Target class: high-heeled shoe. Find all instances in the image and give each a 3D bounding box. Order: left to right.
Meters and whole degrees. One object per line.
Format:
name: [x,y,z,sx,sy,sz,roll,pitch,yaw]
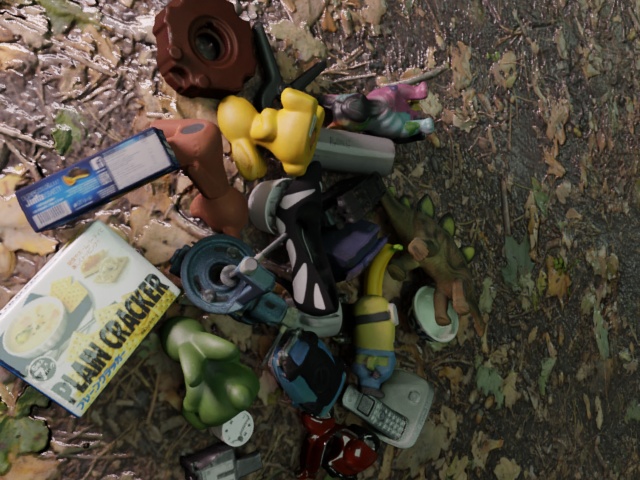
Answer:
high-heeled shoe: [-0.002,-0.003,0.889,0.086,0.145,0.248,12,96,-59]

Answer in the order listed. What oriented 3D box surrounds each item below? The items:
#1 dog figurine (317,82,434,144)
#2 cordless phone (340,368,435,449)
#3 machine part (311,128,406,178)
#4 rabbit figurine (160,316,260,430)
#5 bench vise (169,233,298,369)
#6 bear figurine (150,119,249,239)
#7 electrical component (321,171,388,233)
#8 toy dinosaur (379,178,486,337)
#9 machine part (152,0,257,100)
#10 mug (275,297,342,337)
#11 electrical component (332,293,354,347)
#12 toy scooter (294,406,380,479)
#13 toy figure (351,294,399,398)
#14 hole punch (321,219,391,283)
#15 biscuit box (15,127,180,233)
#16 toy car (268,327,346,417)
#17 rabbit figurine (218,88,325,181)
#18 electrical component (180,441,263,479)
dog figurine: [0.105,-0.247,1.071,0.219,0.191,0.108,-5,92,-3]
cordless phone: [0.122,0.301,1.037,0.184,0.089,0.146,40,64,-22]
machine part: [0.051,-0.164,1.005,0.243,0.079,0.079,6,82,-22]
rabbit figurine: [-0.179,0.188,0.796,0.121,0.159,0.170,-40,94,-22]
bench vise: [-0.114,0.070,0.797,0.223,0.240,0.129,42,65,-8]
bear figurine: [-0.187,-0.087,0.841,0.120,0.132,0.195,-84,167,-51]
electrical component: [0.043,-0.067,0.992,0.134,0.115,0.058,-40,107,-34]
toy dinosaur: [0.213,0.008,1.099,0.471,0.105,0.198,53,38,-11]
machine part: [-0.185,-0.317,0.884,0.179,0.056,0.179,5,81,-37]
mug: [-0.021,0.136,0.935,0.107,0.110,0.080,-2,100,-25]
electrical component: [0.043,0.152,1.012,0.078,0.045,0.102,6,82,-35]
toy scooter: [0.022,0.378,0.957,0.183,0.075,0.135,41,63,-23]
toy figure: [0.096,0.190,0.977,0.089,0.082,0.180,15,80,-31]
hole punch: [0.049,0.012,0.994,0.142,0.116,0.092,-42,102,-32]
biscuit box: [-0.293,-0.080,0.717,0.203,0.063,0.059,-26,98,-1]
toy car: [-0.035,0.220,0.910,0.161,0.103,0.109,53,53,-31]
rabbit figurine: [-0.092,-0.180,0.902,0.173,0.122,0.162,18,104,4]
electrical component: [-0.153,0.358,0.844,0.119,0.048,0.074,-12,93,-37]
